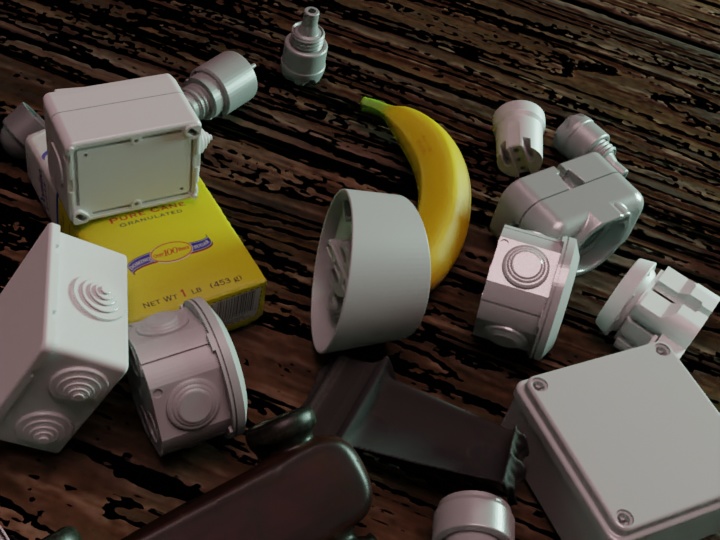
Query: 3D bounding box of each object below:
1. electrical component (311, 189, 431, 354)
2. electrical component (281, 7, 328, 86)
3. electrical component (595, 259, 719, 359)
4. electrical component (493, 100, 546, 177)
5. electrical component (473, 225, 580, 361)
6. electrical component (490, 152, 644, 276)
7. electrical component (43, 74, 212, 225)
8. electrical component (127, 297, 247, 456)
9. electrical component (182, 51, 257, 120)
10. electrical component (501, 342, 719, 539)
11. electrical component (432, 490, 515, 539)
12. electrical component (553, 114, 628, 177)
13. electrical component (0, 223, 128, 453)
[{"bbox_3d":[0.000,0.000,0.655,0.064,0.099,0.099,-2,49,-24],"label":"electrical component"},{"bbox_3d":[-0.041,-0.174,0.826,0.035,0.061,0.035,7,48,-7],"label":"electrical component"},{"bbox_3d":[0.192,0.029,0.701,0.057,0.058,0.078,35,50,15],"label":"electrical component"},{"bbox_3d":[0.120,-0.099,0.813,0.040,0.040,0.046,9,52,-5],"label":"electrical component"},{"bbox_3d":[0.105,0.013,0.680,0.051,0.080,0.080,17,46,9],"label":"electrical component"},{"bbox_3d":[0.148,-0.036,0.752,0.095,0.053,0.059,-21,56,-29],"label":"electrical component"},{"bbox_3d":[-0.139,-0.078,0.652,0.096,0.061,0.061,-15,51,-24],"label":"electrical component"},{"bbox_3d":[-0.097,0.059,0.589,0.051,0.080,0.080,-17,54,-21],"label":"electrical component"},{"bbox_3d":[-0.110,-0.129,0.783,0.040,0.040,0.078,35,50,18],"label":"electrical component"},{"bbox_3d":[0.154,0.107,0.621,0.109,0.056,0.108,-12,52,-24],"label":"electrical component"},{"bbox_3d":[0.059,0.150,0.566,0.045,0.045,0.055,12,46,-3],"label":"electrical component"},{"bbox_3d":[0.179,-0.090,0.823,0.035,0.035,0.061,-29,62,-33],"label":"electrical component"},{"bbox_3d":[-0.164,0.039,0.578,0.048,0.099,0.099,22,38,-31],"label":"electrical component"}]
